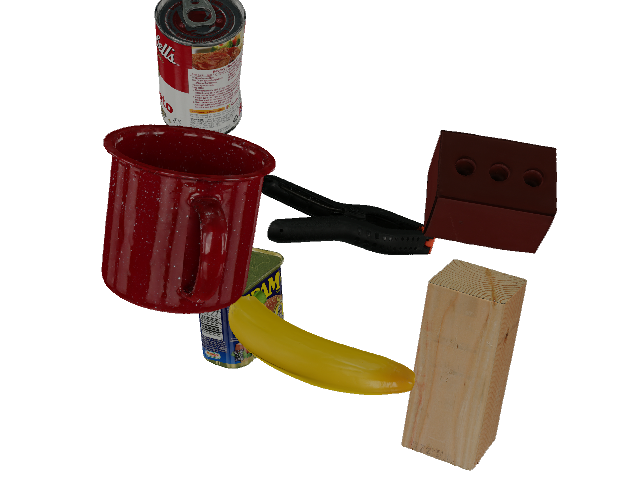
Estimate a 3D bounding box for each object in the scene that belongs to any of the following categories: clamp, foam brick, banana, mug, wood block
[{"bbox_3d":[0.029,-0.016,1.198,0.210,0.036,0.164,15,21,-5],"label":"clamp"},{"bbox_3d":[0.109,-0.031,0.690,0.078,0.053,0.051,9,-31,-2],"label":"foam brick"},{"bbox_3d":[-0.015,0.080,0.841,0.069,0.037,0.198,-25,35,-33],"label":"banana"},{"bbox_3d":[-0.072,-0.007,0.577,0.093,0.081,0.117,1,22,-24],"label":"mug"},{"bbox_3d":[0.162,0.139,1.206,0.090,0.206,0.090,16,22,23],"label":"wood block"}]

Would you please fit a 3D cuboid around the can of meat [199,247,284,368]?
[{"bbox_3d":[-0.077,0.066,1.052,0.058,0.084,0.101,11,27,27],"label":"can of meat"}]

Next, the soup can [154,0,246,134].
[{"bbox_3d":[-0.093,-0.137,0.831,0.068,0.068,0.102,0,-39,-5],"label":"soup can"}]
